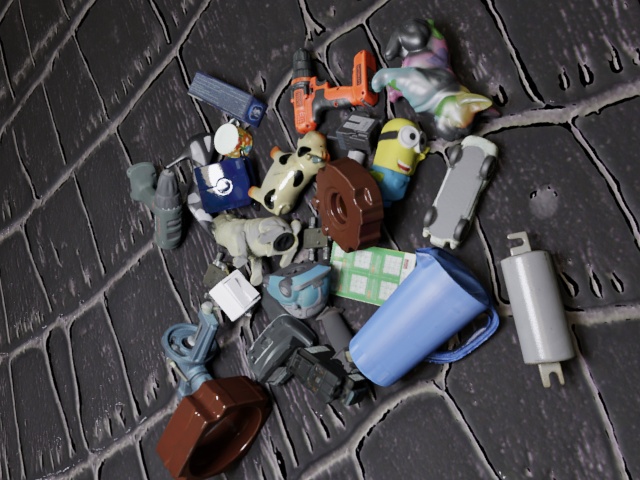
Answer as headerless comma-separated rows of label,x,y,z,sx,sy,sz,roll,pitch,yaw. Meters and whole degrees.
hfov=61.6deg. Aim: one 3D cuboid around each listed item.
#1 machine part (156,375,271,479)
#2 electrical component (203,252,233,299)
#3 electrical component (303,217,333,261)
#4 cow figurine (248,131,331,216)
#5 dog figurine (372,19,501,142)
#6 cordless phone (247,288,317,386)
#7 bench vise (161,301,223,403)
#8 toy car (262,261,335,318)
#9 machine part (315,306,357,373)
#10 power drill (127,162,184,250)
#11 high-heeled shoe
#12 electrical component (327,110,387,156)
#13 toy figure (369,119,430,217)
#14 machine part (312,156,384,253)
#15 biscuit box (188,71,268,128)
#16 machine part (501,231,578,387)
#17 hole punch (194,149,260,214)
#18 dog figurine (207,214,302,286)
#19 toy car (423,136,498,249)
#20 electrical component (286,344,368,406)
machine part,-0.210,0.374,1.075,0.087,0.201,0.201,38,104,32
electrical component,-0.231,0.086,1.216,0.078,0.045,0.102,33,101,29
electrical component,-0.002,-0.003,1.097,0.063,0.021,0.094,-7,76,31
cow figurine,-0.051,-0.138,1.109,0.127,0.085,0.195,41,103,35
dog figurine,0.219,-0.280,0.950,0.219,0.108,0.191,26,95,27
cordless phone,-0.104,0.193,1.117,0.146,0.088,0.184,-51,51,17
bench vise,-0.265,0.244,1.165,0.224,0.129,0.240,52,127,41
toy car,-0.040,0.104,1.060,0.162,0.109,0.102,-6,106,55
machine part,0.047,0.187,1.020,0.139,0.084,0.039,56,137,33
power drill,-0.383,-0.107,1.274,0.208,0.086,0.231,38,138,35
high-heeled shoe,-0.255,-0.128,1.262,0.145,0.086,0.248,-31,87,-9
electrical component,0.066,-0.214,1.050,0.119,0.047,0.075,23,60,32
toy figure,0.132,-0.137,0.998,0.089,0.082,0.180,26,100,29
machine part,0.050,-0.063,0.998,0.180,0.056,0.179,42,142,46
biscuit box,-0.216,-0.327,1.248,0.203,0.059,0.062,32,99,31
machine part,0.341,0.104,0.840,0.079,0.079,0.243,-16,75,29
hole punch,-0.206,-0.121,1.184,0.116,0.092,0.142,-9,96,29
dog figurine,-0.141,-0.023,1.152,0.172,0.121,0.191,-29,46,-9
toy car,0.245,-0.081,0.937,0.074,0.056,0.201,25,99,25
electrical component,0.021,0.252,0.998,0.134,0.115,0.058,31,103,33
